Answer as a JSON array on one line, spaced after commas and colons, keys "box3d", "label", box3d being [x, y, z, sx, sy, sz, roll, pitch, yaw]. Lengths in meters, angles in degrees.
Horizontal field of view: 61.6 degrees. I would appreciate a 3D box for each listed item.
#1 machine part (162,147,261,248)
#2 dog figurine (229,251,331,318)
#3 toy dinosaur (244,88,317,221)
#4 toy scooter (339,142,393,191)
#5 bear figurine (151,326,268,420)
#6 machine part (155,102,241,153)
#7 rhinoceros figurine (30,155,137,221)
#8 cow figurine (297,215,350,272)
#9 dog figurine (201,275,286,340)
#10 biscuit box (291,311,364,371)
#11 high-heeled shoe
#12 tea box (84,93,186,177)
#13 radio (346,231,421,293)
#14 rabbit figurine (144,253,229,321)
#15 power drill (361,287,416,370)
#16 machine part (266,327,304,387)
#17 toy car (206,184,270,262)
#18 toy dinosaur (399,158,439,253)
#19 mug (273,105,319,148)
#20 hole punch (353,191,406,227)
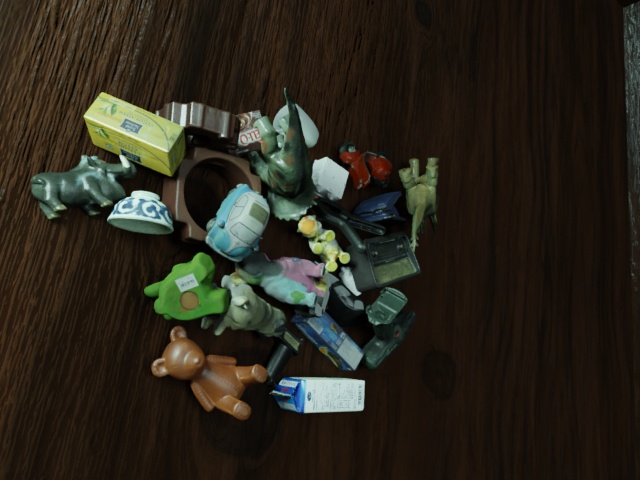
[{"box3d": [-0.232, -0.084, 1.154, 0.201, 0.087, 0.201, 10, 75, -38], "label": "machine part"}, {"box3d": [-0.094, 0.089, 1.202, 0.191, 0.219, 0.108, 71, 35, -65], "label": "dog figurine"}, {"box3d": [-0.068, -0.156, 1.167, 0.131, 0.405, 0.192, -33, 86, -11], "label": "toy dinosaur"}, {"box3d": [0.132, -0.185, 1.462, 0.184, 0.075, 0.135, 14, 54, -36], "label": "toy scooter"}, {"box3d": [-0.223, 0.262, 1.075, 0.195, 0.132, 0.120, 48, 53, -30], "label": "bear figurine"}, {"box3d": [-0.255, -0.226, 1.109, 0.179, 0.179, 0.056, 11, 78, -38], "label": "machine part"}, {"box3d": [-0.436, -0.103, 1.005, 0.190, 0.073, 0.112, -20, 86, -39], "label": "rhinoceros figurine"}, {"box3d": [-0.002, -0.006, 1.314, 0.068, 0.098, 0.167, -37, 121, -1], "label": "cow figurine"}, {"box3d": [-0.133, 0.155, 1.143, 0.190, 0.172, 0.121, 18, 82, -28], "label": "dog figurine"}, {"box3d": [0.020, 0.238, 1.317, 0.202, 0.063, 0.059, 48, 57, -22], "label": "biscuit box"}, {"box3d": [0.046, 0.135, 1.373, 0.248, 0.086, 0.145, 29, 33, -51], "label": "high-heeled shoe"}, {"box3d": [-0.349, -0.199, 1.026, 0.170, 0.098, 0.068, 21, 64, 0], "label": "tea box"}, {"box3d": [0.172, 0.054, 1.436, 0.229, 0.073, 0.131, -10, 82, -52], "label": "radio"}, {"box3d": [-0.258, 0.099, 1.072, 0.159, 0.170, 0.121, -31, 104, 4], "label": "rabbit figurine"}, {"box3d": [0.180, 0.214, 1.398, 0.232, 0.086, 0.207, -43, 152, -28], "label": "power drill"}, {"box3d": [-0.090, 0.270, 1.239, 0.084, 0.039, 0.139, 48, 54, -32], "label": "machine part"}, {"box3d": [-0.150, -0.039, 1.092, 0.109, 0.103, 0.161, 39, 62, -29], "label": "toy car"}, {"box3d": [0.287, -0.111, 1.504, 0.471, 0.105, 0.198, -47, 131, -61], "label": "toy dinosaur"}, {"box3d": [-0.054, -0.267, 1.337, 0.107, 0.081, 0.109, 33, 58, -40], "label": "mug"}, {"box3d": [0.159, -0.082, 1.448, 0.115, 0.142, 0.092, 0, 84, -53], "label": "hole punch"}]
